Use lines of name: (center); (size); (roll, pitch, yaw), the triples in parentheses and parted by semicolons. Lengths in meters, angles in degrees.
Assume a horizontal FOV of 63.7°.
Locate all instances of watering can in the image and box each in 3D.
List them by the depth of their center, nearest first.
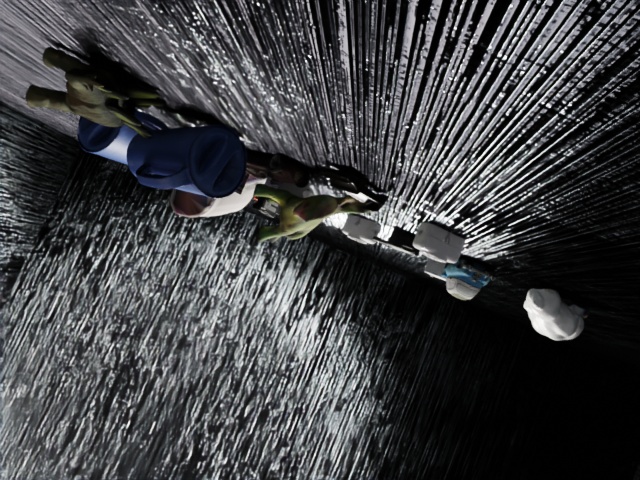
watering can: (-0.280, -0.104, 1.302); (0.344, 0.104, 0.226); (-20, 176, 36)

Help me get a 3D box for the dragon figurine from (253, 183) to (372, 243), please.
dragon figurine: (0.003, -0.055, 1.083); (0.242, 0.122, 0.411); (-1, -179, 15)

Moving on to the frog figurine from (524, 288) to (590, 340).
frog figurine: (0.554, 0.179, 1.241); (0.159, 0.121, 0.139); (11, -156, -44)
